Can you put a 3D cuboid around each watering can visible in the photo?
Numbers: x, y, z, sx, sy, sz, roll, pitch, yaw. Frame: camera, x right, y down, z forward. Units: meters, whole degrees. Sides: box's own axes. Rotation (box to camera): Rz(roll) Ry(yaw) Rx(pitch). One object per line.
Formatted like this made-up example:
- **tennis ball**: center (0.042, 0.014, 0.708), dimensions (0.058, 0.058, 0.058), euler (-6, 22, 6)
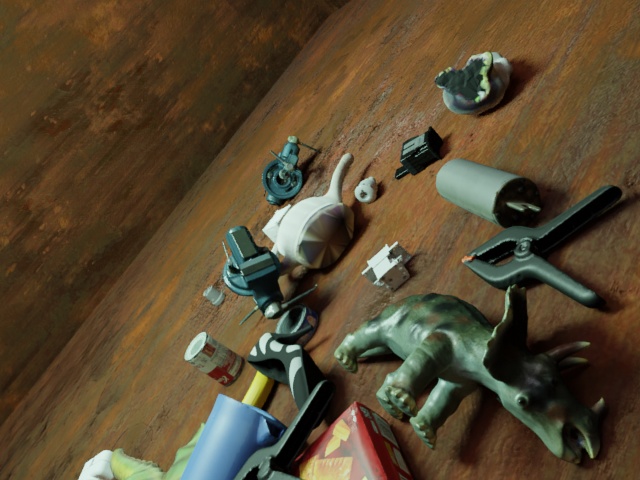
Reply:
- **watering can**: center (0.003, -0.057, 1.136), dimensions (0.350, 0.103, 0.225), euler (-54, 24, -8)

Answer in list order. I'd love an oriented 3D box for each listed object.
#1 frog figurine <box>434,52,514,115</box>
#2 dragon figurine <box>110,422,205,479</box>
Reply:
- **frog figurine**: center (0.321, -0.313, 1.033), dimensions (0.135, 0.124, 0.161), euler (-43, -14, 33)
- **dragon figurine**: center (-0.281, 0.429, 0.926), dimensions (0.244, 0.120, 0.414), euler (-34, 23, -10)
